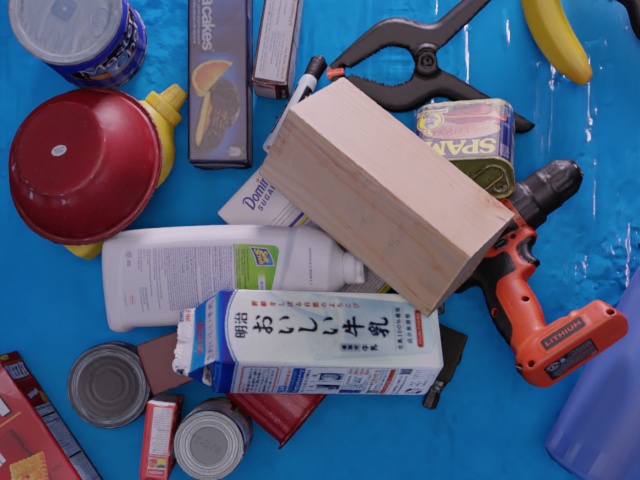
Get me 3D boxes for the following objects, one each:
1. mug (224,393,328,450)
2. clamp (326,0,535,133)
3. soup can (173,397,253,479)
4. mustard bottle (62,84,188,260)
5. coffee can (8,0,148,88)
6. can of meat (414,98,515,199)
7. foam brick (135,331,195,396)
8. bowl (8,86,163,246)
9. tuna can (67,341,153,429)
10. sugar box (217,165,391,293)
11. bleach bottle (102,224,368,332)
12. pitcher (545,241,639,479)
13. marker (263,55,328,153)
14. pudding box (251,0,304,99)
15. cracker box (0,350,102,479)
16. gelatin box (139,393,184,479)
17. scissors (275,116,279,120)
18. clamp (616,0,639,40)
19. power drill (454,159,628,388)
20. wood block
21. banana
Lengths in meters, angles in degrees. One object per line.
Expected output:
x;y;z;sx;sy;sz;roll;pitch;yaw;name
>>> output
-0.032;0.134;1.040;0.081;0.093;0.117;40;64;7;mug
0.113;-0.170;1.068;0.210;0.036;0.164;-13;94;4;clamp
-0.101;0.190;1.027;0.068;0.102;0.068;0;88;0;soup can
-0.201;-0.079;1.060;0.096;0.058;0.191;42;89;14;mustard bottle
-0.228;-0.205;1.025;0.103;0.140;0.103;0;88;1;coffee can
0.138;-0.088;1.031;0.102;0.057;0.084;-2;50;16;can of meat
-0.141;0.117;1.043;0.053;0.078;0.051;-19;86;1;foam brick
-0.233;-0.078;1.006;0.162;0.055;0.162;-4;76;14;bowl
-0.208;0.145;1.065;0.086;0.034;0.086;0;88;1;tuna can
-0.007;0.001;1.061;0.176;0.048;0.093;44;89;6;sugar box
-0.079;0.037;1.020;0.251;0.068;0.102;-1;101;13;bleach bottle
0.328;0.130;1.014;0.149;0.144;0.243;31;93;28;pitcher
-0.023;-0.136;1.058;0.020;0.020;0.121;26;66;2;marker
-0.041;-0.201;1.046;0.039;0.090;0.113;7;88;0;pudding box
-0.315;0.242;1.044;0.164;0.072;0.214;-35;87;-1;cracker box
-0.152;0.190;1.034;0.030;0.089;0.073;6;88;-2;gelatin box
0.035;-0.047;1.057;0.016;0.096;0.202;-49;58;28;scissors
0.325;-0.245;1.067;0.120;0.039;0.171;-28;86;9;clamp
0.206;0.030;1.007;0.184;0.057;0.188;-38;52;9;power drill
0.058;-0.041;0.970;0.206;0.090;0.090;40;134;12;wood block
0.228;-0.250;1.059;0.037;0.070;0.198;-11;97;-41;banana
